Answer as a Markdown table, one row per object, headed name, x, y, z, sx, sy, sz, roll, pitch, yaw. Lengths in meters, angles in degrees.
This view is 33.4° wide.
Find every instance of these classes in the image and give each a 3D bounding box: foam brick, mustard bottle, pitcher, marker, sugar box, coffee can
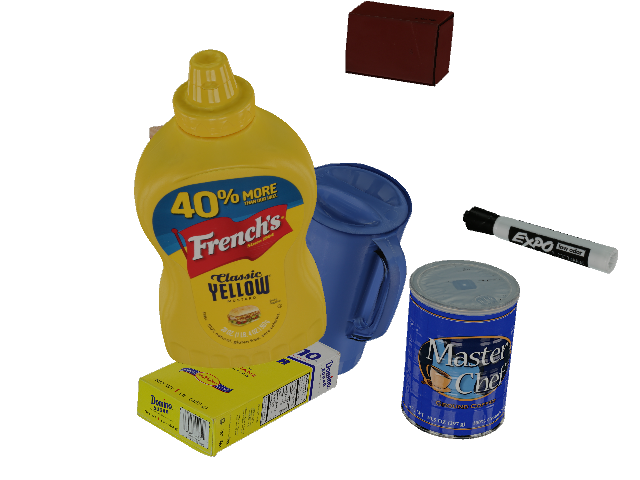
| name | x | y | z | sx | sy | sz | roll | pitch | yaw |
| --- | --- | --- | --- | --- | --- | --- | --- | --- | --- |
| foam brick | 0.064 | -0.162 | 0.873 | 0.078 | 0.051 | 0.053 | 12 | 26 | 17 |
| mustard bottle | -0.049 | -0.016 | 0.575 | 0.096 | 0.192 | 0.058 | -7 | 40 | -4 |
| pitcher | 0.022 | 0.046 | 1.225 | 0.145 | 0.243 | 0.149 | 15 | 38 | 5 |
| marker | 0.160 | -0.002 | 0.789 | 0.121 | 0.020 | 0.020 | 20 | 11 | 33 |
| sugar box | -0.071 | 0.128 | 0.972 | 0.093 | 0.048 | 0.175 | 23 | 30 | 32 |
| coffee can | 0.132 | 0.103 | 1.022 | 0.103 | 0.140 | 0.103 | 1 | 25 | -1 |

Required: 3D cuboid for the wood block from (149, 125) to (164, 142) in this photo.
| name | x | y | z | sx | sy | sz | roll | pitch | yaw |
| --- | --- | --- | --- | --- | --- | --- | --- | --- | --- |
| wood block | -0.119 | -0.077 | 1.284 | 0.090 | 0.090 | 0.206 | -12 | 25 | -33 |
